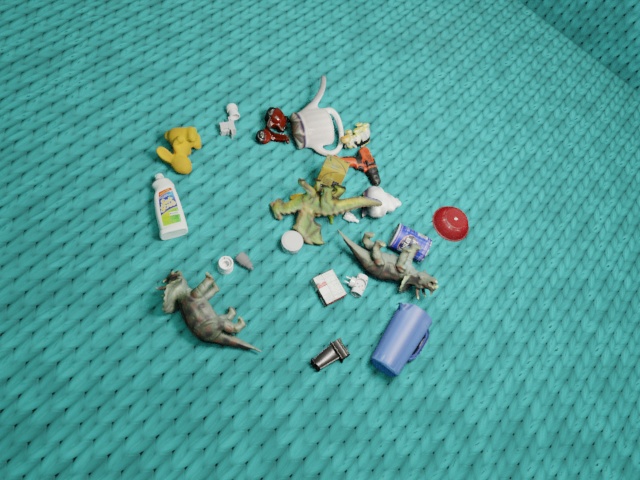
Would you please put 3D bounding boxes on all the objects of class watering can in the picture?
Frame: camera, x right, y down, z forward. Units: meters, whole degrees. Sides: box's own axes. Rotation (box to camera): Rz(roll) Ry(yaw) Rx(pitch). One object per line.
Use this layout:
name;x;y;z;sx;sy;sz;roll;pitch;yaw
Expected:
watering can;-0.023;-0.506;2.135;0.225;0.103;0.349;-13;85;-21

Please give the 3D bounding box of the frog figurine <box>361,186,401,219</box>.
frog figurine;0.245;-0.148;2.034;0.159;0.119;0.141;1;45;-1

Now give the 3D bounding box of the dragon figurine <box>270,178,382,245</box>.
dragon figurine;0.006;-0.097;1.937;0.411;0.123;0.241;18;99;8
